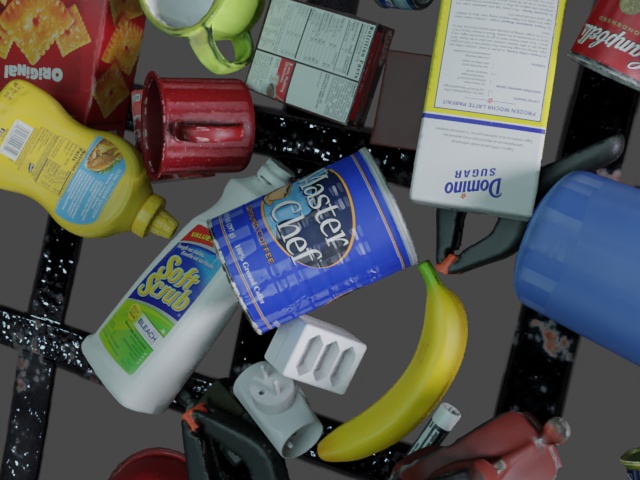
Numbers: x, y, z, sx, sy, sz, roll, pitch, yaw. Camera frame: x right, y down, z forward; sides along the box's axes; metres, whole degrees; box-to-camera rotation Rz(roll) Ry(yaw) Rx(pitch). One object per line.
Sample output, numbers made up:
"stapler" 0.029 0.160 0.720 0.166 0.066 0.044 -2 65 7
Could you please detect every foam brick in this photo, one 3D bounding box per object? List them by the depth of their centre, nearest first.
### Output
"foam brick" 0.080 -0.109 0.861 0.053 0.051 0.078 14 96 27

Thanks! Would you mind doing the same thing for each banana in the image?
"banana" 0.069 0.115 0.873 0.070 0.037 0.198 36 107 26

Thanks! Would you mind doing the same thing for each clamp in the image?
"clamp" 0.153 -0.040 0.830 0.120 0.039 0.171 29 101 29
"clamp" -0.044 0.228 0.920 0.165 0.036 0.210 -31 86 22

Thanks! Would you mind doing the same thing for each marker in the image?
"marker" 0.075 0.186 0.878 0.020 0.020 0.121 39 106 23

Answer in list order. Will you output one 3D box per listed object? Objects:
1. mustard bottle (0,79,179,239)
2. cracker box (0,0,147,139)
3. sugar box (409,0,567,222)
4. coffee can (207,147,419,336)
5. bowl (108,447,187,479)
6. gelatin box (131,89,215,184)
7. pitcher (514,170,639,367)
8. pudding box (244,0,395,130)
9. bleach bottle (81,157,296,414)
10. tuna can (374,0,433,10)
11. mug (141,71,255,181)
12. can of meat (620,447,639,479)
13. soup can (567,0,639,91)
"mustard bottle" -0.211 -0.057 0.951 0.191 0.058 0.096 31 92 1
"cracker box" -0.260 -0.175 1.031 0.164 0.072 0.214 17 98 27
"sugar box" 0.126 -0.107 0.797 0.093 0.048 0.176 10 89 9
"coffee can" -0.006 0.001 0.850 0.140 0.103 0.103 -25 77 1
"bowl" -0.157 0.276 0.981 0.162 0.055 0.162 0 90 28
"gelatin box" -0.136 -0.099 0.988 0.073 0.030 0.089 -4 88 28
"pitcher" 0.264 0.032 0.722 0.243 0.145 0.149 26 59 29
"pudding box" -0.002 -0.154 0.913 0.114 0.039 0.090 22 99 25
"bleach bottle" -0.109 0.031 0.954 0.251 0.068 0.103 -54 51 12
"tuna can" 0.070 -0.226 0.849 0.034 0.086 0.086 11 95 25
"mug" -0.101 -0.096 0.904 0.117 0.081 0.093 -157 66 -67
"can of meat" 0.272 0.189 0.752 0.102 0.057 0.084 -11 86 28
"soup can" 0.233 -0.165 0.771 0.069 0.068 0.102 31 103 25
